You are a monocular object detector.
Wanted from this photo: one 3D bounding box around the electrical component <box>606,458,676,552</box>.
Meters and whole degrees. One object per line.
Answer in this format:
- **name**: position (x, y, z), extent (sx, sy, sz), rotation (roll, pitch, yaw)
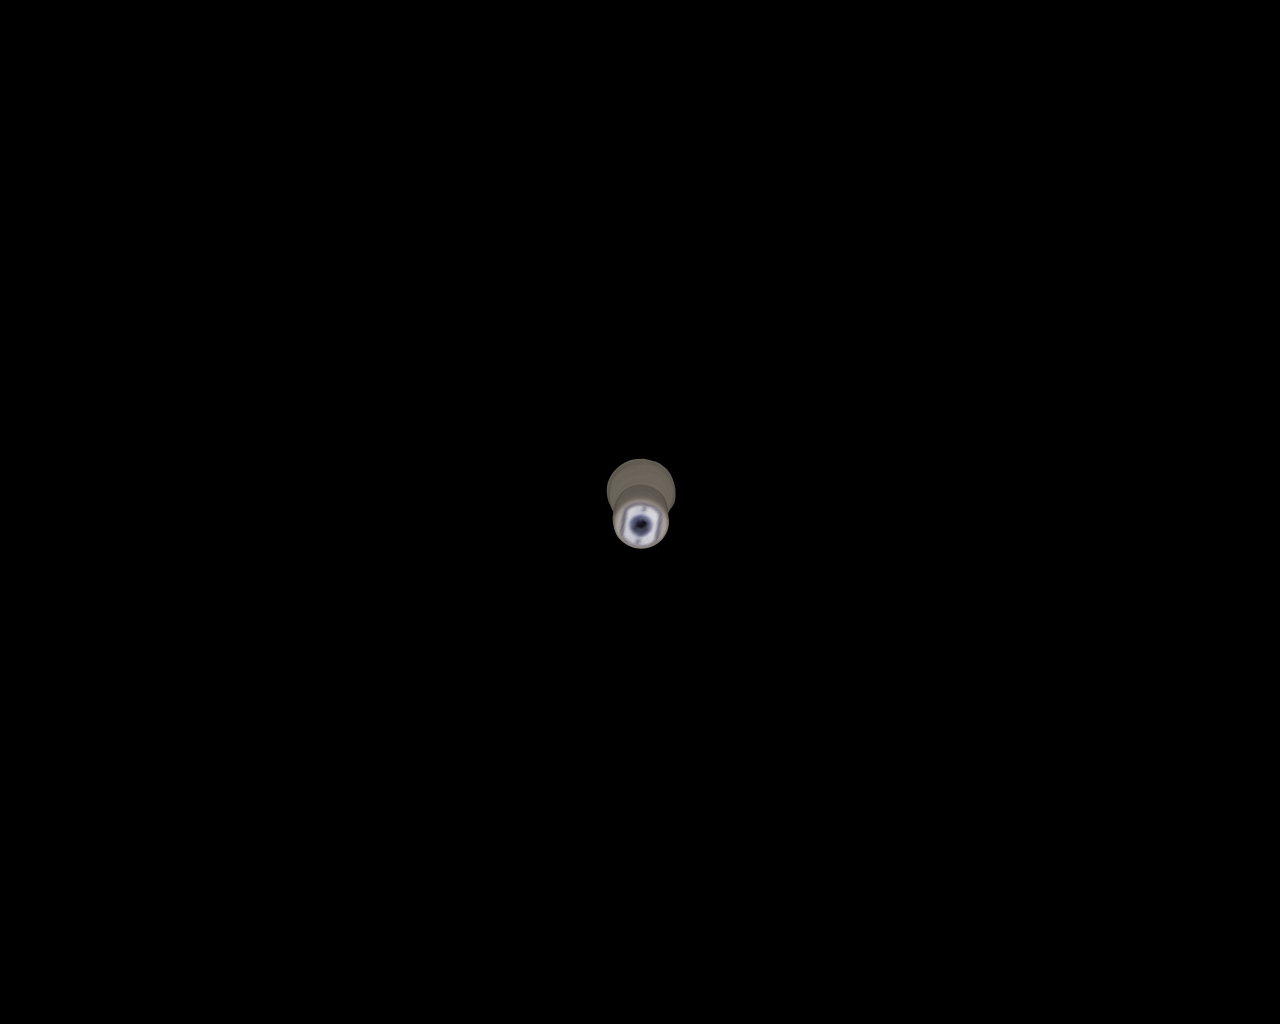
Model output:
- **electrical component**: position (0.001, -0.003, 0.650), extent (0.044, 0.044, 0.065), rotation (0, 20, 0)
